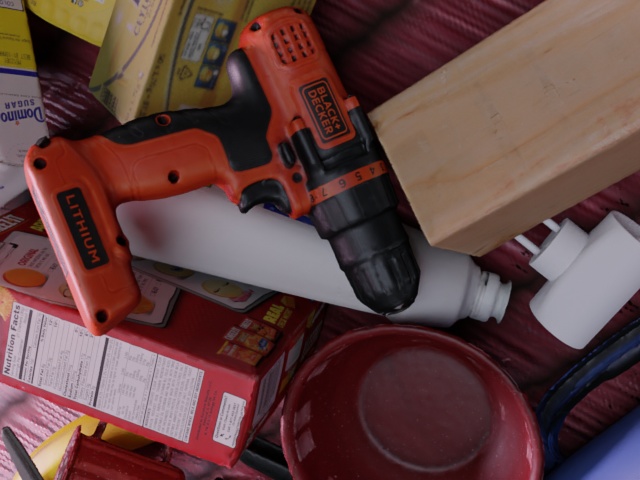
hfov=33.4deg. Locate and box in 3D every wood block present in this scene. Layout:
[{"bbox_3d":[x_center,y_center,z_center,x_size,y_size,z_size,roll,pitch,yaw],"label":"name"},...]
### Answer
[{"bbox_3d":[0.145,-0.080,0.593,0.206,0.090,0.090,-30,74,21],"label":"wood block"}]

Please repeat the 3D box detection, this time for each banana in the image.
[{"bbox_3d":[-0.181,0.171,0.797,0.069,0.037,0.198,33,115,-20],"label":"banana"}]

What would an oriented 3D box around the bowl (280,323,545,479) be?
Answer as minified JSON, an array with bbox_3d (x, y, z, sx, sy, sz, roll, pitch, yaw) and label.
[{"bbox_3d":[0.060,0.117,0.662,0.162,0.055,0.162,6,109,16],"label":"bowl"}]

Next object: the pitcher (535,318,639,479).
[{"bbox_3d":[0.188,0.167,0.648,0.145,0.149,0.243,42,116,-17],"label":"pitcher"}]

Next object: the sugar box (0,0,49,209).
[{"bbox_3d":[-0.223,-0.111,0.679,0.094,0.048,0.176,-26,70,42],"label":"sugar box"}]

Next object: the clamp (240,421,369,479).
[{"bbox_3d":[0.035,0.165,0.730,0.171,0.039,0.120,45,116,-2],"label":"clamp"}]

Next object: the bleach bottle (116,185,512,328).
[{"bbox_3d":[-0.004,0.001,0.675,0.251,0.102,0.068,16,111,3],"label":"bleach bottle"}]

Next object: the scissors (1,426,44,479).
[{"bbox_3d":[-0.206,0.227,0.798,0.096,0.016,0.201,-26,112,20],"label":"scissors"}]

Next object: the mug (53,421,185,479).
[{"bbox_3d":[-0.139,0.172,0.729,0.081,0.093,0.117,22,74,-12],"label":"mug"}]

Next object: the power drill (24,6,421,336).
[{"bbox_3d":[-0.051,-0.018,0.584,0.187,0.057,0.184,-23,87,-18],"label":"power drill"}]

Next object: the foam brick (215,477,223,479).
[{"bbox_3d":[-0.075,0.216,0.753,0.053,0.078,0.051,30,112,6],"label":"foam brick"}]

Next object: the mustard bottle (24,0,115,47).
[{"bbox_3d":[-0.114,-0.217,0.657,0.096,0.058,0.192,27,110,10],"label":"mustard bottle"}]

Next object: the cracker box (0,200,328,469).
[{"bbox_3d":[-0.118,0.049,0.674,0.214,0.164,0.072,18,110,10],"label":"cracker box"}]
